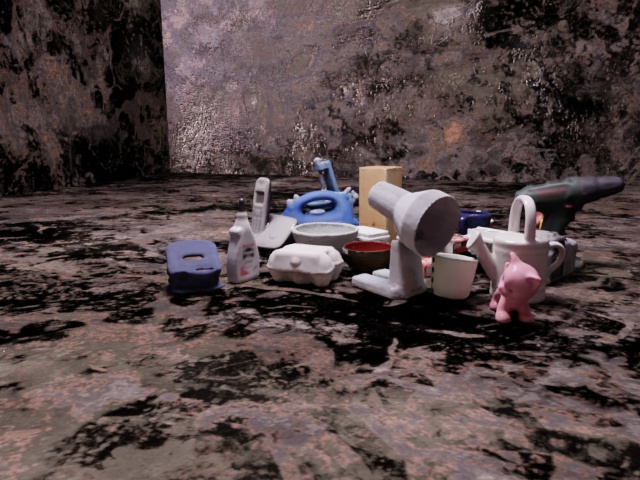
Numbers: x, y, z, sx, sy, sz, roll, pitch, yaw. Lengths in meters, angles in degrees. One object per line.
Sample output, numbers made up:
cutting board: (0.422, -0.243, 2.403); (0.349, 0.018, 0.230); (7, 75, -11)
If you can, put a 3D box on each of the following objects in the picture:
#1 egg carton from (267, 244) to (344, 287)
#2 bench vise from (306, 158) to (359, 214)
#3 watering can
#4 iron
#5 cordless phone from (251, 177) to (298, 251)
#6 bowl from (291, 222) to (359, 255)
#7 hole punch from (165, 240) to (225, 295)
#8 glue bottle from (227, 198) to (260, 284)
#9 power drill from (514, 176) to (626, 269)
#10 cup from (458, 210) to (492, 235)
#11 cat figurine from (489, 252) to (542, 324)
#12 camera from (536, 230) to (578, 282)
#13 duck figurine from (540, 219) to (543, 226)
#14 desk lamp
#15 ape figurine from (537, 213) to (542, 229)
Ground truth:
egg carton: (-0.031, 0.051, 1.198); (0.150, 0.069, 0.107); (5, 13, 22)
bench vise: (0.029, -0.155, 1.826); (0.121, 0.220, 0.208); (7, 14, 32)
watering can: (0.365, 0.014, 1.064); (0.173, 0.194, 0.100); (-5, 13, -21)
iron: (-0.017, -0.077, 1.646); (0.259, 0.141, 0.118); (-5, 13, -21)
cordless phone: (-0.125, -0.066, 1.486); (0.147, 0.185, 0.094); (9, 15, 37)
bowl: (0.013, 0.005, 1.410); (0.167, 0.075, 0.167); (0, 12, 0)
hole punch: (-0.251, 0.052, 1.145); (0.109, 0.091, 0.101); (-4, 12, -20)
glue bottle: (-0.162, 0.000, 1.194); (0.037, 0.173, 0.078); (7, 14, 32)
power drill: (0.562, -0.044, 1.309); (0.229, 0.208, 0.076); (5, 13, 22)
cup: (0.398, -0.026, 1.506); (0.091, 0.095, 0.118); (9, 15, 38)
cat figurine: (0.327, 0.075, 0.957); (0.067, 0.118, 0.128); (1, 12, 5)
camera: (0.465, 0.025, 1.242); (0.144, 0.101, 0.136); (-11, 16, -41)
duck figurine: (0.578, -0.014, 1.464); (0.104, 0.086, 0.078); (3, 12, 17)
desk lamp: (0.157, 0.000, 1.088); (0.118, 0.213, 0.202); (-10, 15, -38)
ape figurine: (0.635, -0.059, 1.668); (0.075, 0.092, 0.078); (8, 15, 36)
